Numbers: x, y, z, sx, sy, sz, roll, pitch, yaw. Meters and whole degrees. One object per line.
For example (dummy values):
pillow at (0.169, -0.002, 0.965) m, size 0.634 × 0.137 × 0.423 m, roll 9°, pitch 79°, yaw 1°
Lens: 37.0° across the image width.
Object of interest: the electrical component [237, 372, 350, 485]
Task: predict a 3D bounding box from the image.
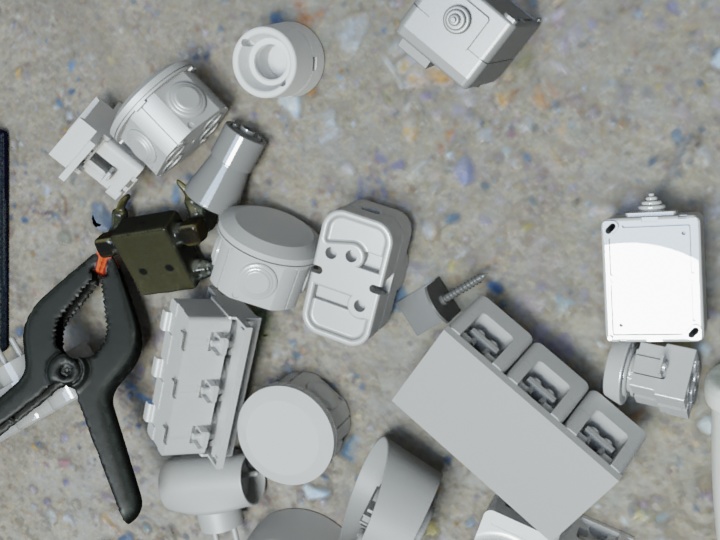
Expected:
electrical component at (-0.050, 0.122, 0.838) m, size 0.080 × 0.051 × 0.080 m, roll 5°, pitch 105°, yaw 19°

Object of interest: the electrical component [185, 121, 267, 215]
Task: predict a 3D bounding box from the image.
electrical component at (-0.099, -0.079, 0.813) m, size 0.044 × 0.044 × 0.065 m, roll 34°, pitch 107°, yaw 10°

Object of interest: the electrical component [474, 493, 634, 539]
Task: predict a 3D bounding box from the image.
electrical component at (0.119, 0.268, 0.806) m, size 0.105 × 0.060 × 0.186 m, roll 22°, pitch 110°, yaw 14°

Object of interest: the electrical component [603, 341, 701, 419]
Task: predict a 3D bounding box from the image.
electrical component at (0.198, 0.072, 0.732) m, size 0.055 × 0.066 × 0.048 m, roll 11°, pitch 72°, yaw 25°

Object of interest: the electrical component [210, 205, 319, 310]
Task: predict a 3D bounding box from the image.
electrical component at (-0.071, -0.011, 0.799) m, size 0.080 × 0.080 × 0.051 m, roll 27°, pitch 116°, yaw 13°

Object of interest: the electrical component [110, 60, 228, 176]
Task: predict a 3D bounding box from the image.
electrical component at (-0.142, -0.113, 0.800) m, size 0.051 × 0.080 × 0.080 m, roll 46°, pitch 114°, yaw -1°

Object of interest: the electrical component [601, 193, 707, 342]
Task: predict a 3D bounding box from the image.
electrical component at (0.196, -0.003, 0.714) m, size 0.062 × 0.061 × 0.096 m, roll -2°, pitch 95°, yaw 20°

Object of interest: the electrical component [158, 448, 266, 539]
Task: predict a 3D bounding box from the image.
electrical component at (-0.117, 0.190, 0.884) m, size 0.077 × 0.043 × 0.079 m, roll -8°, pitch 100°, yaw 22°

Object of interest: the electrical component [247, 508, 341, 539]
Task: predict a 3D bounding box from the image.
electrical component at (-0.056, 0.255, 0.868) m, size 0.108 × 0.060 × 0.108 m, roll 5°, pitch 105°, yaw 19°

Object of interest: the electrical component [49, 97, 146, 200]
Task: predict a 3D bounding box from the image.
electrical component at (-0.197, -0.092, 0.832) m, size 0.064 × 0.081 × 0.042 m, roll 41°, pitch 115°, yaw -17°

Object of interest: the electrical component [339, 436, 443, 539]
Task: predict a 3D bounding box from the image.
electrical component at (0.019, 0.180, 0.804) m, size 0.064 × 0.099 × 0.099 m, roll 26°, pitch 111°, yaw 6°

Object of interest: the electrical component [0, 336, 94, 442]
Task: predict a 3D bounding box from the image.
electrical component at (-0.286, 0.093, 0.918) m, size 0.138 × 0.052 × 0.073 m, roll -29°, pitch 91°, yaw 23°

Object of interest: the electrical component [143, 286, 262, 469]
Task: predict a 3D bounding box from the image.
electrical component at (-0.126, 0.084, 0.843) m, size 0.079 × 0.063 × 0.121 m, roll 39°, pitch 121°, yaw 53°

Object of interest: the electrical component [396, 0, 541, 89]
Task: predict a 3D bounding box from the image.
electrical component at (0.068, -0.156, 0.701) m, size 0.062 × 0.096 × 0.061 m, roll 42°, pitch 113°, yaw 7°

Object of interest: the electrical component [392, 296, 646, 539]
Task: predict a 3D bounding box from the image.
electrical component at (0.112, 0.101, 0.756) m, size 0.150 × 0.062 × 0.089 m, roll 41°, pitch 134°, yaw 10°

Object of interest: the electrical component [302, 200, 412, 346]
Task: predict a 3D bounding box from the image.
electrical component at (0.000, 0.000, 0.785) m, size 0.054 × 0.059 × 0.095 m, roll 19°, pitch 109°, yaw 15°

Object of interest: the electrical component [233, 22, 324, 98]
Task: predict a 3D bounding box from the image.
electrical component at (-0.060, -0.151, 0.777) m, size 0.055 × 0.047 × 0.055 m, roll 5°, pitch 105°, yaw 19°
